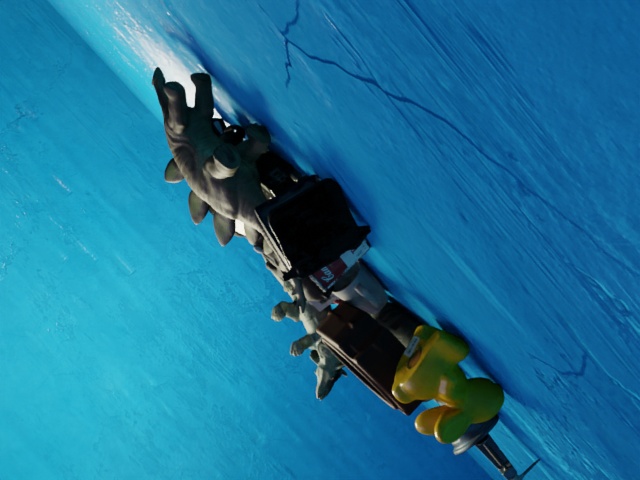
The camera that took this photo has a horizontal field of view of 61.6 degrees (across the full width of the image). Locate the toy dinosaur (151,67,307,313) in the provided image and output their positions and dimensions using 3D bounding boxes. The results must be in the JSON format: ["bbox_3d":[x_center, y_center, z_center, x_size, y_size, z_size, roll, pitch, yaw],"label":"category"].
[{"bbox_3d":[-0.148,-0.097,0.847,0.471,0.105,0.198,53,144,18],"label":"toy dinosaur"}]

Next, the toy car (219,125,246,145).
[{"bbox_3d":[-0.135,-0.125,1.004,0.202,0.053,0.089,56,-154,-55],"label":"toy car"}]

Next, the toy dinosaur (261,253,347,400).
[{"bbox_3d":[-0.019,0.196,1.379,0.192,0.131,0.405,7,-121,-65],"label":"toy dinosaur"}]

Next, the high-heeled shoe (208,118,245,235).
[{"bbox_3d":[-0.172,-0.124,1.064,0.248,0.145,0.086,46,151,-8],"label":"high-heeled shoe"}]

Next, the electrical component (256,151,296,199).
[{"bbox_3d":[-0.065,-0.089,0.930,0.115,0.058,0.134,44,173,40],"label":"electrical component"}]

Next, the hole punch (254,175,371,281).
[{"bbox_3d":[-0.018,-0.022,0.748,0.092,0.142,0.115,30,149,62],"label":"hole punch"}]

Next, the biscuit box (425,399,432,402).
[{"bbox_3d":[0.175,0.279,1.174,0.202,0.059,0.063,34,132,-14],"label":"biscuit box"}]

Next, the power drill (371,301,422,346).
[{"bbox_3d":[0.185,0.208,1.086,0.207,0.086,0.232,56,169,-16],"label":"power drill"}]

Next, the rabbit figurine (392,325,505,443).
[{"bbox_3d":[0.210,0.235,0.842,0.173,0.162,0.122,30,164,-11],"label":"rabbit figurine"}]

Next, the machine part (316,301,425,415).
[{"bbox_3d":[0.097,0.215,0.983,0.201,0.087,0.201,47,167,-15],"label":"machine part"}]

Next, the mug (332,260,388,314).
[{"bbox_3d":[0.086,0.097,1.028,0.107,0.081,0.110,39,174,-29],"label":"mug"}]

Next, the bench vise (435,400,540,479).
[{"bbox_3d":[0.337,0.415,1.151,0.241,0.129,0.223,49,177,16],"label":"bench vise"}]

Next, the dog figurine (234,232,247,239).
[{"bbox_3d":[-0.156,-0.087,1.189,0.219,0.108,0.191,29,-141,-79],"label":"dog figurine"}]

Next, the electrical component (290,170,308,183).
[{"bbox_3d":[-0.010,-0.071,0.842,0.094,0.021,0.063,44,173,21],"label":"electrical component"}]

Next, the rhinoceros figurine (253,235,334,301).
[{"bbox_3d":[-0.055,0.043,0.983,0.190,0.073,0.112,48,174,-23],"label":"rhinoceros figurine"}]
